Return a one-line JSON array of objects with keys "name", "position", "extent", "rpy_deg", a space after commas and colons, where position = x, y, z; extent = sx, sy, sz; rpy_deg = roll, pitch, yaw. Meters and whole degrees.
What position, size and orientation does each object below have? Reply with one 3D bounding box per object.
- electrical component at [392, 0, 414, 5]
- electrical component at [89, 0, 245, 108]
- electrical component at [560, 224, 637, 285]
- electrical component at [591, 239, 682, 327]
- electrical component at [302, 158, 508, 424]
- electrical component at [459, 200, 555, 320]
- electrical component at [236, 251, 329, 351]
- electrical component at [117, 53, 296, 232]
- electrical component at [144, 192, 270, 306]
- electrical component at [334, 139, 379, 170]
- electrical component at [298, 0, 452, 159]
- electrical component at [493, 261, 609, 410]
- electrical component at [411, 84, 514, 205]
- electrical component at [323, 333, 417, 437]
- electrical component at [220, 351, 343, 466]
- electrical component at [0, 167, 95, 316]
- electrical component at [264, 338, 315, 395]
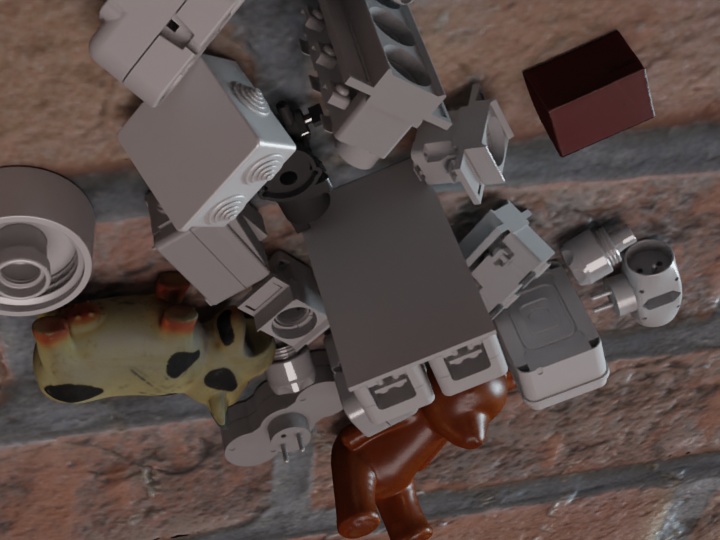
[{"name": "electrical component", "position": [0.027, -0.226, 0.645], "extent": [0.078, 0.057, 0.113], "rpy_deg": [20, 125, -34]}, {"name": "electrical component", "position": [-0.118, -0.155, 0.655], "extent": [0.059, 0.053, 0.095], "rpy_deg": [40, 102, -11]}, {"name": "electrical component", "position": [0.208, -0.017, 0.933], "extent": [0.062, 0.043, 0.043], "rpy_deg": [-30, 136, 10]}, {"name": "electrical component", "position": [0.249, 0.019, 0.982], "extent": [0.079, 0.043, 0.077], "rpy_deg": [-20, 137, 2]}, {"name": "electrical component", "position": [0.028, 0.013, 0.796], "extent": [0.105, 0.186, 0.060], "rpy_deg": [-22, 137, 4]}, {"name": "electrical component", "position": [0.100, 0.009, 0.898], "extent": [0.121, 0.063, 0.079], "rpy_deg": [-49, 170, 28]}, {"name": "electrical component", "position": [-0.058, 0.023, 0.867], "extent": [0.042, 0.063, 0.081], "rpy_deg": [-39, 133, 21]}, {"name": "electrical component", "position": [-0.102, -0.085, 0.718], "extent": [0.100, 0.099, 0.048], "rpy_deg": [-44, 160, 25]}, {"name": "electrical component", "position": [-0.113, -0.031, 0.794], "extent": [0.061, 0.061, 0.096], "rpy_deg": [-28, 136, 10]}, {"name": "electrical component", "position": [0.011, -0.105, 0.778], "extent": [0.044, 0.044, 0.065], "rpy_deg": [15, 133, -30]}, {"name": "electrical component", "position": [0.004, -0.134, 0.686], "extent": [0.079, 0.121, 0.063], "rpy_deg": [19, 128, -33]}, {"name": "electrical component", "position": [0.162, 0.057, 0.941], "extent": [0.078, 0.113, 0.057], "rpy_deg": [-21, 134, 2]}, {"name": "electrical component", "position": [0.074, -0.091, 0.790], "extent": [0.064, 0.081, 0.042], "rpy_deg": [-5, 143, 29]}, {"name": "electrical component", "position": [0.013, 0.088, 0.935], "extent": [0.059, 0.095, 0.053], "rpy_deg": [-28, 136, 10]}, {"name": "electrical component", "position": [-0.066, 0.140, 0.977], "extent": [0.138, 0.073, 0.052], "rpy_deg": [-36, 134, 19]}, {"name": "electrical component", "position": [-0.243, -0.013, 0.769], "extent": [0.108, 0.060, 0.108], "rpy_deg": [-10, 136, -9]}, {"name": "electrical component", "position": [-0.065, 0.073, 0.929], "extent": [0.043, 0.043, 0.062], "rpy_deg": [-17, 106, -2]}]
